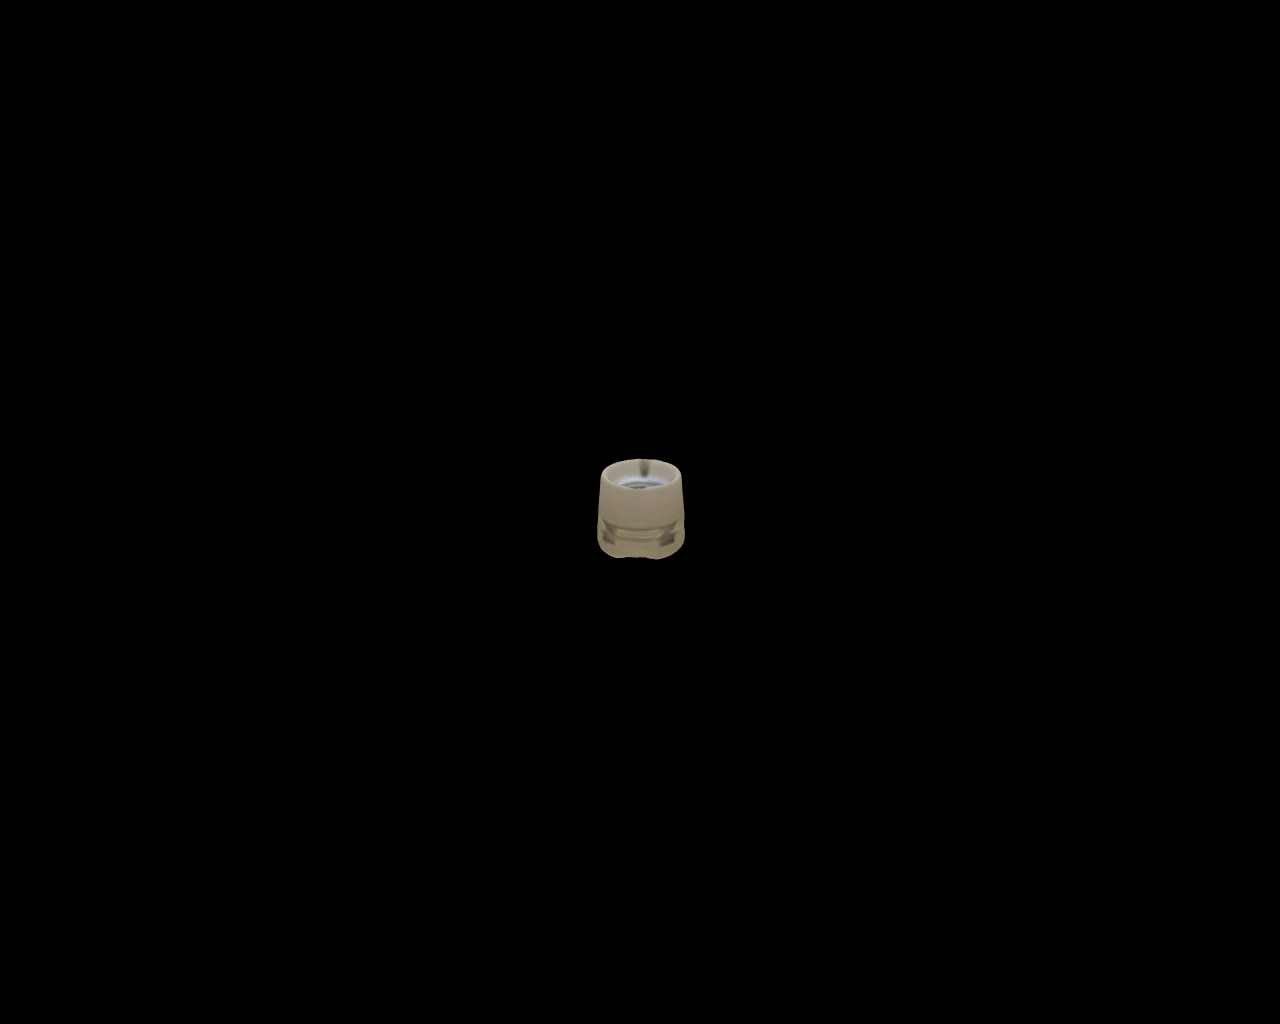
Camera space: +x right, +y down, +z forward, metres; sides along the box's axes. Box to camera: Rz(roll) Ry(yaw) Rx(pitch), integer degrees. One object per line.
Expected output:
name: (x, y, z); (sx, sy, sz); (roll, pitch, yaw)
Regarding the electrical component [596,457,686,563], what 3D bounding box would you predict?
electrical component: (0.001, -0.003, 0.650); (0.055, 0.047, 0.055); (0, 25, 0)
